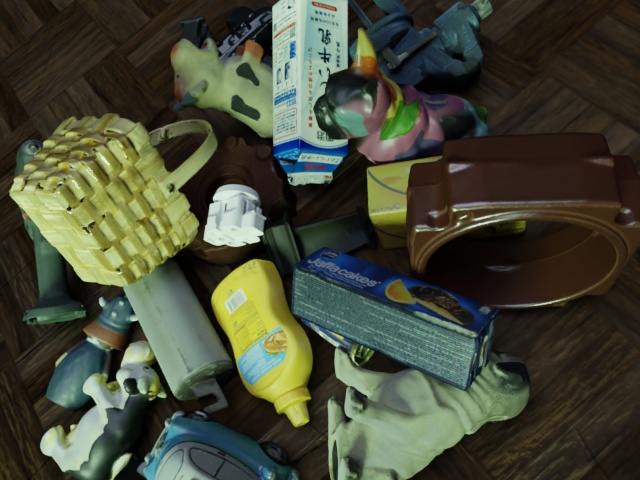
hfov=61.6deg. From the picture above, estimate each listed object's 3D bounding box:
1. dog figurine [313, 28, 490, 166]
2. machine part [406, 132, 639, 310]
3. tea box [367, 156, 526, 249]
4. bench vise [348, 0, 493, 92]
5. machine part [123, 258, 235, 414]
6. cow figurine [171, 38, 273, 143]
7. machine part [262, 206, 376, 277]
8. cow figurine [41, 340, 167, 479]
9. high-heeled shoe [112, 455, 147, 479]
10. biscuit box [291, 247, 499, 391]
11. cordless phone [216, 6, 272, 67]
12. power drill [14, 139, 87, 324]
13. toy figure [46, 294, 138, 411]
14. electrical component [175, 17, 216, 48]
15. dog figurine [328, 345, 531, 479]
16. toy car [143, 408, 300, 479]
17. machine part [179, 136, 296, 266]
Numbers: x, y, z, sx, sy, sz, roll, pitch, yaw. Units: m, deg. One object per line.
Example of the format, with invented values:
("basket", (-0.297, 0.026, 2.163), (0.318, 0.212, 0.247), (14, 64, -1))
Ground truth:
("dog figurine", (0.098, -0.146, 0.612), (0.192, 0.219, 0.108), (-16, 66, 11))
("machine part", (0.186, -0.006, 0.521), (0.202, 0.200, 0.087), (-2, 58, 9))
("tea box", (0.146, -0.045, 0.619), (0.170, 0.098, 0.068), (-7, 64, 16))
("bench vise", (0.101, -0.287, 0.719), (0.223, 0.129, 0.240), (-40, 78, 19))
("machine part", (-0.176, 0.106, 0.663), (0.079, 0.079, 0.243), (-38, 61, -2))
("cow figurine", (-0.113, -0.201, 0.729), (0.086, 0.195, 0.127), (13, 74, 62))
("machine part", (-0.001, -0.002, 0.666), (0.139, 0.039, 0.084), (-13, 100, 3))
("cow figurine", (-0.239, 0.206, 0.642), (0.098, 0.068, 0.167), (33, 81, 24))
("high-heeled shoe", (-0.126, 0.330, 0.568), (0.249, 0.086, 0.145), (21, 41, 6))
("biscuit box", (0.065, 0.069, 0.527), (0.203, 0.062, 0.059), (19, 29, 31))
("cordless phone", (-0.126, -0.309, 0.847), (0.146, 0.088, 0.184), (-43, 50, -3))
("power drill", (-0.361, 0.004, 0.706), (0.086, 0.232, 0.207), (-13, 80, -26))
("toy figure", (-0.290, 0.140, 0.694), (0.058, 0.064, 0.154), (-5, 52, 57))
("electrical component", (-0.193, -0.281, 0.848), (0.048, 0.074, 0.119), (-4, 69, 17))
("dog figurine", (0.109, 0.190, 0.537), (0.191, 0.172, 0.121), (4, 29, -8))
("toy car", (-0.105, 0.247, 0.540), (0.162, 0.103, 0.109), (32, 89, 3))
("machine part", (-0.121, -0.054, 0.731), (0.179, 0.056, 0.179), (-7, 66, 15))
